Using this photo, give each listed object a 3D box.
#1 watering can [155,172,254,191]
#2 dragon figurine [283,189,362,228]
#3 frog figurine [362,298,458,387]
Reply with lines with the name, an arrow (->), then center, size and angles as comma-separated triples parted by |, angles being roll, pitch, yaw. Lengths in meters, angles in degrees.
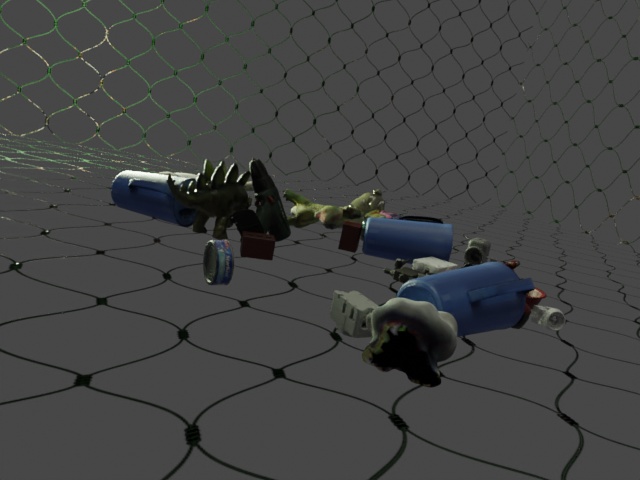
watering can -> -0.378, -0.155, 1.573 | 0.346, 0.104, 0.224 | -6, -4, 34
dragon figurine -> 0.005, -0.079, 1.572 | 0.243, 0.122, 0.411 | 8, 4, 4
frog figurine -> 0.141, 0.132, 0.785 | 0.137, 0.121, 0.162 | -5, 16, 23
